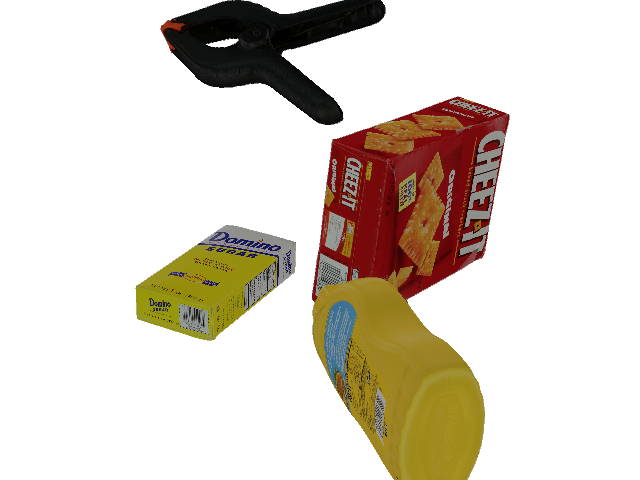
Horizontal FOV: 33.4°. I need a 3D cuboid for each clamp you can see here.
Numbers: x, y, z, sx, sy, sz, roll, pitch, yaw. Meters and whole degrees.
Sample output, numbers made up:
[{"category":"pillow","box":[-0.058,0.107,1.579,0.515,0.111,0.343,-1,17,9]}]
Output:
[{"category":"clamp","box":[-0.036,-0.154,0.816,0.172,0.120,0.039,20,-33,21]}]

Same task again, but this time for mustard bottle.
[{"category":"mustard bottle","box":[0.039,0.079,0.703,0.058,0.096,0.192,-9,27,-18]}]

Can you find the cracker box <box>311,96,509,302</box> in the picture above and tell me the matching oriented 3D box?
[{"category":"cracker box","box":[0.090,-0.034,1.017,0.072,0.164,0.213,25,31,32]}]

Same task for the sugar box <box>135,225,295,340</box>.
[{"category":"sugar box","box":[-0.106,0.040,1.126,0.093,0.048,0.176,14,31,22]}]

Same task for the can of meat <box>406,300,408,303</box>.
[{"category":"can of meat","box":[0.063,0.119,1.255,0.057,0.084,0.102,13,26,11]}]
